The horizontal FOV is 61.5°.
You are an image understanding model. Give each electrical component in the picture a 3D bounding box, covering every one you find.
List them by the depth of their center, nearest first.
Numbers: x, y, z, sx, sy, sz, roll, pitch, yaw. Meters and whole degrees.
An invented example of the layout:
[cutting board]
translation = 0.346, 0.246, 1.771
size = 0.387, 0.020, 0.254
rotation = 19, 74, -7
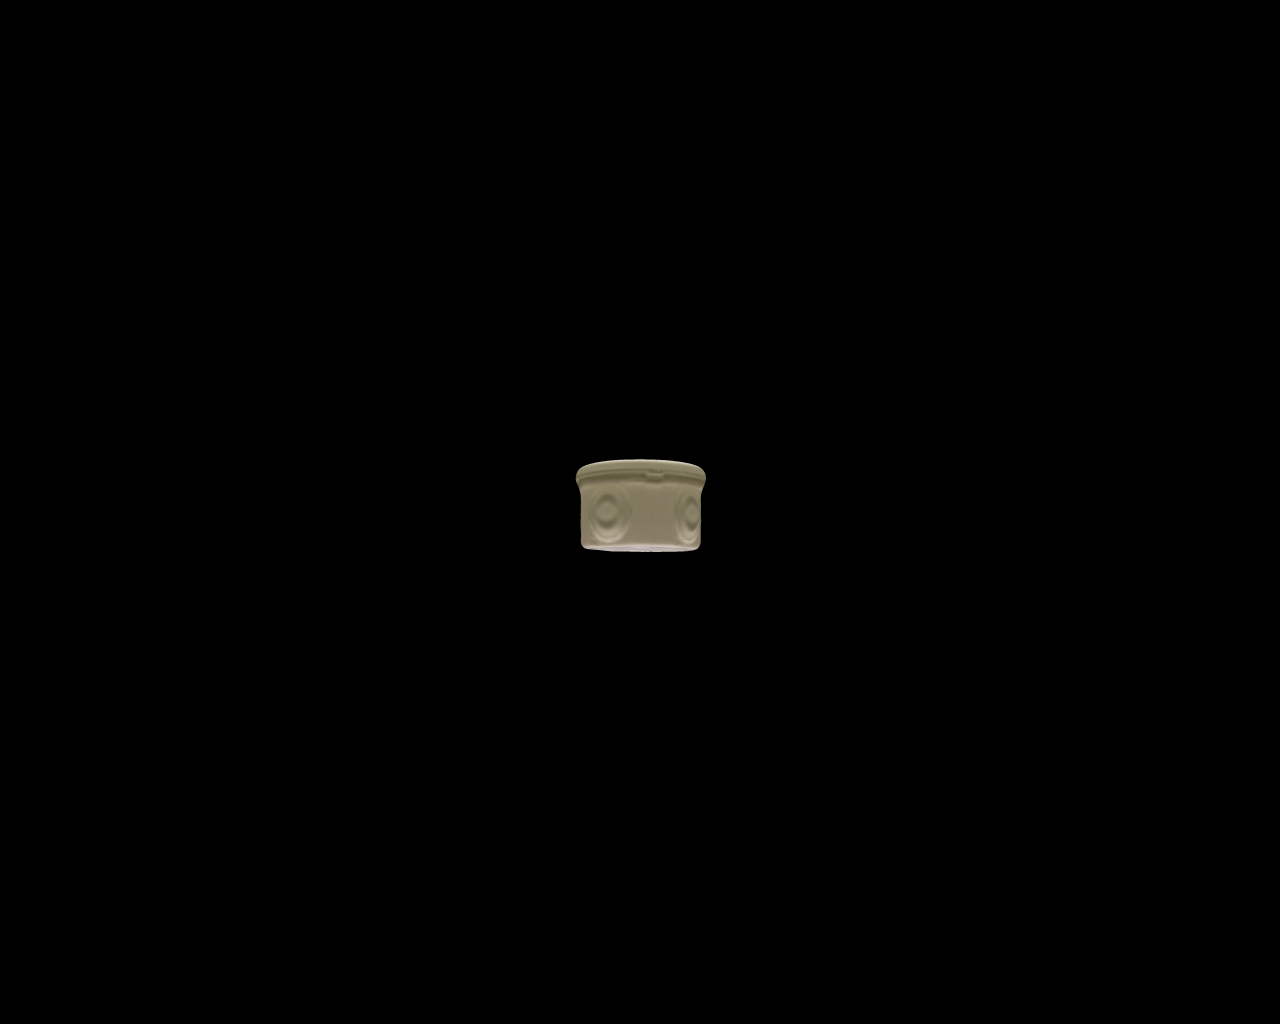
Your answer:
[electrical component]
translation = 0.001, -0.003, 0.650
size = 0.080, 0.051, 0.080
rotation = 0, -5, 0
